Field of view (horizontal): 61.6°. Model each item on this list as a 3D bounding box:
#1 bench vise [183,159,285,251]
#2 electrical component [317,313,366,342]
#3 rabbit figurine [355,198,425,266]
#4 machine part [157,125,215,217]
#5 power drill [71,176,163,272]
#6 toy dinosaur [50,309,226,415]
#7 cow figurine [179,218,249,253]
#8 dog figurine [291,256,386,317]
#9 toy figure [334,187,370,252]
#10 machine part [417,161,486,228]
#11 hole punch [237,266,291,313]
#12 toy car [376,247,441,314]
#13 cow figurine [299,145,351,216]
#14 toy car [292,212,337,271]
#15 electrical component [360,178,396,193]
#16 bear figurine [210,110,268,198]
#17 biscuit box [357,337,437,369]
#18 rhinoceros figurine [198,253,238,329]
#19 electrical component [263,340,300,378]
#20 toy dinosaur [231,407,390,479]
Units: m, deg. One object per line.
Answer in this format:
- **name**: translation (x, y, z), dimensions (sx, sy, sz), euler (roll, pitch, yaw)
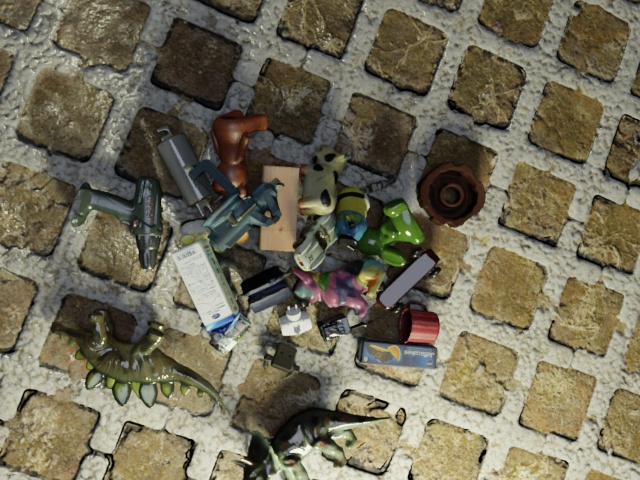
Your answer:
- **bench vise**: translation (-0.208, -0.103, 1.246), dimensions (0.223, 0.129, 0.240), euler (-44, 95, 4)
- **electrical component**: translation (0.056, 0.219, 1.379), dimensions (0.119, 0.075, 0.047), euler (-19, 93, -4)
- **rabbit figurine**: translation (0.174, -0.012, 1.397), dimensions (0.170, 0.121, 0.159), euler (-29, 101, 10)
- **machine part**: translation (-0.330, -0.171, 1.328), dimensions (0.079, 0.079, 0.243), euler (-27, 92, -8)
- **power drill**: translation (-0.486, -0.049, 1.304), dimensions (0.207, 0.086, 0.232), euler (10, 86, -4)
- **toy dinosaur**: translation (-0.437, 0.295, 1.298), dimensions (0.472, 0.105, 0.198), euler (17, 94, 1)
- **cow figurine**: translation (-0.264, -0.021, 1.338), dimensions (0.167, 0.098, 0.068), euler (-6, 135, -10)
- **dog figurine**: translation (0.034, 0.100, 1.362), dimensions (0.219, 0.108, 0.191), euler (26, 90, -5)
- **toy figure**: translation (0.076, -0.058, 1.349), dimensions (0.089, 0.082, 0.180), euler (33, 49, -20)
- **machine part**: translation (0.347, -0.120, 1.434), dimensions (0.179, 0.056, 0.179), euler (0, 89, -7)
- **hole punch**: translation (-0.131, 0.132, 1.338), dimensions (0.142, 0.116, 0.092), euler (-23, 101, -7)
- **toy car**: translation (0.230, 0.105, 1.416), dimensions (0.202, 0.053, 0.089), euler (-44, 85, -3)
- **cow figurine**: translation (0.012, -0.155, 1.356), dimensions (0.127, 0.085, 0.195), euler (4, 66, -1)
- **toy car**: translation (-0.003, -0.004, 1.340), dimensions (0.073, 0.056, 0.202), euler (57, 44, -22)
- **electrical component**: translation (0.148, -0.139, 1.401), dimensions (0.094, 0.063, 0.021), euler (-18, 93, -7)
- **bear figurine**: translation (-0.205, -0.212, 1.339), dimensions (0.132, 0.120, 0.195), euler (-33, 128, -47)
- **biscuit box**: translation (0.202, 0.296, 1.406), dimensions (0.203, 0.059, 0.062), euler (6, 88, -8)
- **rhinoceros figurine**: translation (-0.259, 0.128, 1.336), dimensions (0.112, 0.073, 0.190), euler (5, 89, -10)
- **electrical component**: translation (-0.100, 0.308, 1.374), dimensions (0.102, 0.045, 0.078), euler (18, 59, -10)
- **toy dinosaur**: translation (-0.036, 0.500, 1.348), dimensions (0.405, 0.131, 0.192), euler (-36, 95, -13)
